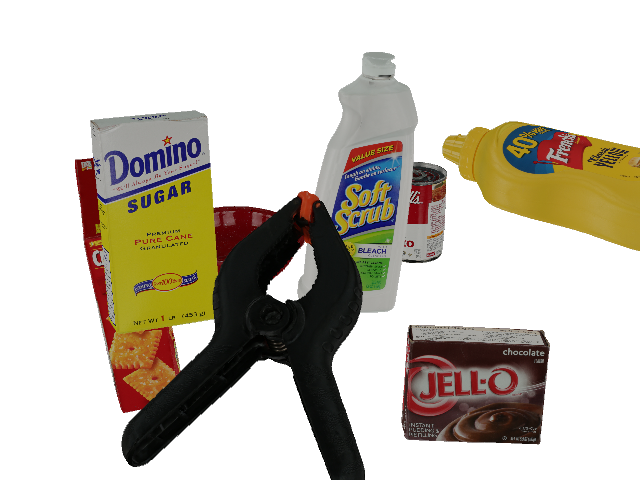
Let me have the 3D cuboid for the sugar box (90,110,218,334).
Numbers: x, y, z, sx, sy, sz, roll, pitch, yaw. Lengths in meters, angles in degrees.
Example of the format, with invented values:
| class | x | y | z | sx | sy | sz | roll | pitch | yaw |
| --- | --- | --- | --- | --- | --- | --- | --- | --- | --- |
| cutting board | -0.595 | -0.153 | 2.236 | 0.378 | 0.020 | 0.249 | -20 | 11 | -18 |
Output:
| class | x | y | z | sx | sy | sz | roll | pitch | yaw |
| --- | --- | --- | --- | --- | --- | --- | --- | --- | --- |
| sugar box | -0.137 | -0.016 | 0.895 | 0.093 | 0.176 | 0.048 | -9 | 17 | -20 |

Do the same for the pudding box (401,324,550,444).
| class | x | y | z | sx | sy | sz | roll | pitch | yaw |
| --- | --- | --- | --- | --- | --- | --- | --- | --- | --- |
| pudding box | 0.125 | 0.117 | 0.868 | 0.113 | 0.090 | 0.039 | 1 | 21 | 0 |

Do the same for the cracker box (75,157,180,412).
| class | x | y | z | sx | sy | sz | roll | pitch | yaw |
| --- | --- | --- | --- | --- | --- | --- | --- | --- | --- |
| cracker box | -0.196 | 0.041 | 1.094 | 0.072 | 0.214 | 0.164 | -10 | 34 | -10 |

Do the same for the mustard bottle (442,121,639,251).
| class | x | y | z | sx | sy | sz | roll | pitch | yaw |
| --- | --- | --- | --- | --- | --- | --- | --- | --- | --- |
| mustard bottle | 0.175 | -0.046 | 0.768 | 0.192 | 0.058 | 0.096 | 18 | 37 | 32 |

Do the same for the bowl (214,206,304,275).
| class | x | y | z | sx | sy | sz | roll | pitch | yaw |
| --- | --- | --- | --- | --- | --- | --- | --- | --- | --- |
| bowl | -0.101 | 0.014 | 1.317 | 0.162 | 0.055 | 0.162 | 3 | 25 | -2 |

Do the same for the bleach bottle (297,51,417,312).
| class | x | y | z | sx | sy | sz | roll | pitch | yaw |
| --- | --- | --- | --- | --- | --- | --- | --- | --- | --- |
| bleach bottle | 0.037 | -0.055 | 1.028 | 0.102 | 0.251 | 0.068 | 3 | 23 | -5 |

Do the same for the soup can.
| class | x | y | z | sx | sy | sz | roll | pitch | yaw |
| --- | --- | --- | --- | --- | --- | --- | --- | --- | --- |
| soup can | 0.111 | -0.033 | 1.248 | 0.068 | 0.102 | 0.068 | 0 | 25 | 0 |

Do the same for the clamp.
| class | x | y | z | sx | sy | sz | roll | pitch | yaw |
| --- | --- | --- | --- | --- | --- | --- | --- | --- | --- |
| clamp | -0.015 | 0.054 | 0.546 | 0.120 | 0.171 | 0.039 | 19 | -26 | 11 |
